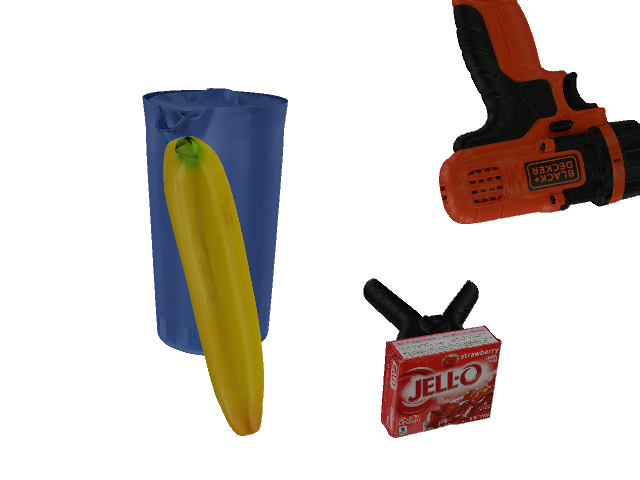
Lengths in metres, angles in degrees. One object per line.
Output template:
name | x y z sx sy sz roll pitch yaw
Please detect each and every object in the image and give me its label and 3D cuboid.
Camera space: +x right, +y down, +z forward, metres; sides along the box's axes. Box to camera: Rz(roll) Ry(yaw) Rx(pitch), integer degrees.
banana | -0.062 0.018 0.608 0.037 0.198 0.069 -6 31 7
clamp | 0.120 0.089 1.060 0.120 0.039 0.171 -9 37 -10
power drill | 0.155 -0.113 0.680 0.184 0.187 0.057 -11 -1 -4
pitcher | -0.095 -0.023 1.017 0.149 0.243 0.145 -3 16 -20
gelatin box | 0.093 0.110 0.831 0.089 0.073 0.030 -8 29 -20
